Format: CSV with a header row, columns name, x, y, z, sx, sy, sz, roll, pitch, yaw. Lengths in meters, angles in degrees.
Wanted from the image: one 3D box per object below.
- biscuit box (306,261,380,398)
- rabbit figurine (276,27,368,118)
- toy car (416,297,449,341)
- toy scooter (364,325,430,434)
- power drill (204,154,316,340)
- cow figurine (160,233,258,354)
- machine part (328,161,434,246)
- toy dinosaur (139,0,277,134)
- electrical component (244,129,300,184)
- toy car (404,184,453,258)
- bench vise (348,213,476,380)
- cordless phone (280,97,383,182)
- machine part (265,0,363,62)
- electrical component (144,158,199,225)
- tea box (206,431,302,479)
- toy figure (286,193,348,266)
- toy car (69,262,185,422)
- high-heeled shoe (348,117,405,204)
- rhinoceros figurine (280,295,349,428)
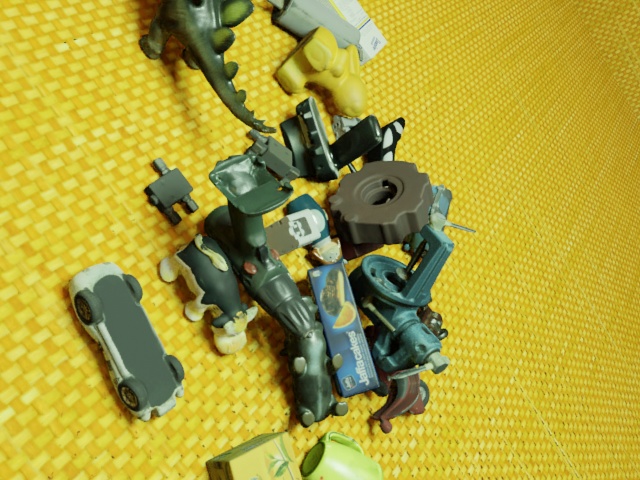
name,x,y,z,sx,sy,sz,roll,pitch,yaw
biscuit box,0.033,0.138,0.835,0.063,0.059,0.202,-15,77,-6
rabbit figurine,0.022,-0.306,1.017,0.173,0.122,0.162,42,34,-15
toy car,0.196,0.161,0.973,0.089,0.053,0.202,62,23,1
toy scooter,0.113,0.236,0.892,0.183,0.075,0.135,58,42,-10
power drill,-0.076,0.003,0.710,0.086,0.207,0.232,-33,59,-21
cow figurine,-0.137,0.073,0.730,0.068,0.098,0.167,-37,97,-48
machine part,0.104,-0.067,0.905,0.179,0.180,0.056,-62,146,-37
toy dinosaur,-0.186,-0.341,0.789,0.105,0.198,0.471,-22,86,-41
electrical component,-0.082,-0.134,0.901,0.102,0.045,0.078,33,26,-30
toy car,0.194,-0.040,1.050,0.103,0.161,0.109,17,58,17
bench vise,0.137,0.076,0.805,0.129,0.240,0.224,10,30,-30
cordless phone,0.024,-0.189,0.916,0.089,0.184,0.146,-11,80,-38
machine part,-0.006,-0.423,1.058,0.243,0.079,0.079,20,61,-33
electrical component,-0.218,-0.071,0.771,0.094,0.021,0.063,55,48,-9
tea box,-0.070,0.348,0.695,0.098,0.068,0.169,-13,83,-43
toy figure,-0.003,-0.002,0.904,0.154,0.064,0.058,60,10,-1
toy car,-0.234,0.123,0.657,0.073,0.056,0.201,-29,94,-50
high-heeled shoe,0.139,-0.143,1.067,0.249,0.086,0.145,-44,104,-36
rhinoceros figurine,-0.015,0.176,0.788,0.073,0.112,0.190,-11,93,-14
